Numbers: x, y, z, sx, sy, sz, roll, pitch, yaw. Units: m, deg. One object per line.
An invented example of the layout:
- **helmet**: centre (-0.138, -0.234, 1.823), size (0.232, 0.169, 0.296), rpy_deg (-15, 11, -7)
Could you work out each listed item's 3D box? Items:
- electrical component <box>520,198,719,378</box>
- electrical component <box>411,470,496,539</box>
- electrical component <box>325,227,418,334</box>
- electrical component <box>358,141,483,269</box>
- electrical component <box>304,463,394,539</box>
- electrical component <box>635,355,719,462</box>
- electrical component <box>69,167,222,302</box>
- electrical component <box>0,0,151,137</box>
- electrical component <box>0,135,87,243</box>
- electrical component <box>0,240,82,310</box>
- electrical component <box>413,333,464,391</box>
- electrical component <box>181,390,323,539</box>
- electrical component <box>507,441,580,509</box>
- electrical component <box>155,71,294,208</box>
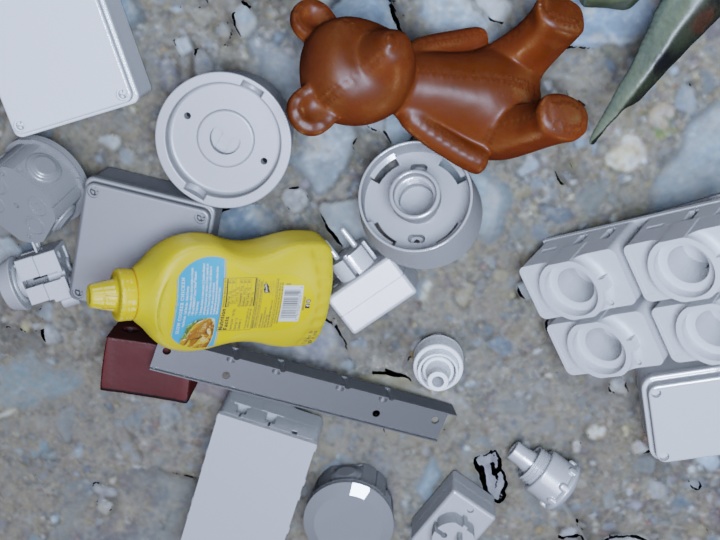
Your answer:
- **electrical component**: centre (0.227, 0.018, 0.831), size (0.186, 0.060, 0.105), rpy_deg (-14, 109, 44)
- **electrical component**: centre (0.082, 0.230, 0.952), size (0.047, 0.076, 0.065), rpy_deg (35, 107, -7)
- **electrical component**: centre (0.000, 0.000, 0.900), size (0.066, 0.047, 0.076), rpy_deg (-35, 102, 14)
- **electrical component**: centre (0.048, -0.053, 0.860), size (0.099, 0.064, 0.099), rpy_deg (-1, 79, 8)
- **electrical component**: centre (-0.009, 0.217, 0.969), size (0.080, 0.051, 0.080), rpy_deg (1, 108, 4)
- **electrical component**: centre (0.295, 0.112, 0.906), size (0.113, 0.057, 0.078), rpy_deg (-9, 107, 8)
- **electrical component**: centre (-0.179, -0.020, 0.904), size (0.109, 0.056, 0.108), rpy_deg (14, 108, 0)
- **electrical component**: centre (-0.238, -0.174, 0.859), size (0.109, 0.056, 0.108), rpy_deg (-15, 106, 9)
- **electrical component**: centre (-0.269, -0.066, 0.888), size (0.080, 0.051, 0.080), rpy_deg (14, 130, 17)
- **electrical component**: centre (-0.278, 0.006, 0.927), size (0.055, 0.048, 0.066), rpy_deg (-17, 106, 2)
- **electrical component**: centre (0.066, 0.083, 0.913), size (0.043, 0.062, 0.043), rpy_deg (1, 108, 4)
- **electrical component**: centre (-0.098, 0.192, 0.962), size (0.089, 0.061, 0.150), rpy_deg (18, 108, -1)
- **electrical component**: centre (0.159, 0.176, 0.946), size (0.062, 0.048, 0.048), rpy_deg (37, 107, 0)
- **electrical component**: centre (-0.105, -0.109, 0.867), size (0.108, 0.060, 0.108), rpy_deg (1, 108, 4)
